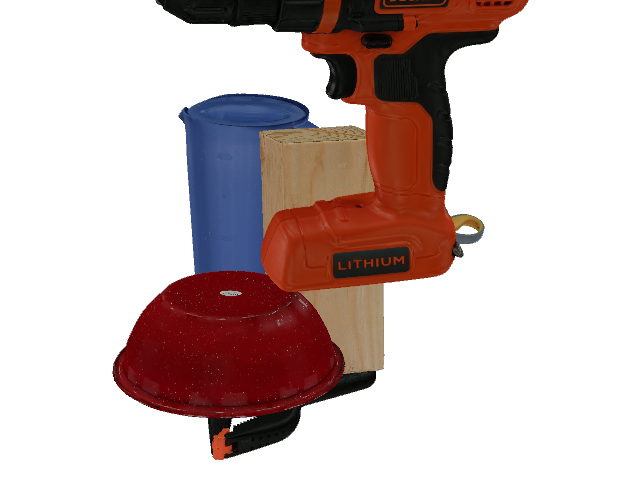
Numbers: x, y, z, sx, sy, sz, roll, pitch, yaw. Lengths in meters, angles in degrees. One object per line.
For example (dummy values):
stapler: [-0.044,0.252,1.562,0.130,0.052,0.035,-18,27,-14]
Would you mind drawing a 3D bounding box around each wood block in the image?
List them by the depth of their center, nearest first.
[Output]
wood block: [0.002,0.008,0.946,0.090,0.206,0.091,-5,13,-14]

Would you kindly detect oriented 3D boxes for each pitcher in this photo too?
pitcher: [-0.072,-0.030,1.154,0.144,0.243,0.149,-5,23,-17]

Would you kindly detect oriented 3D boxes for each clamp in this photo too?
clamp: [-0.043,0.160,1.095,0.165,0.036,0.209,11,27,16]

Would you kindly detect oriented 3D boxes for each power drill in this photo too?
power drill: [0.010,-0.066,0.535,0.184,0.188,0.057,-4,33,-13]

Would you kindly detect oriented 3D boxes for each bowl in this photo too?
bowl: [-0.062,0.061,0.735,0.162,0.055,0.162,1,18,0]

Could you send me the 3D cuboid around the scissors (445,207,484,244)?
scissors: [0.114,-0.013,1.228,0.201,0.016,0.096,-12,40,-46]
